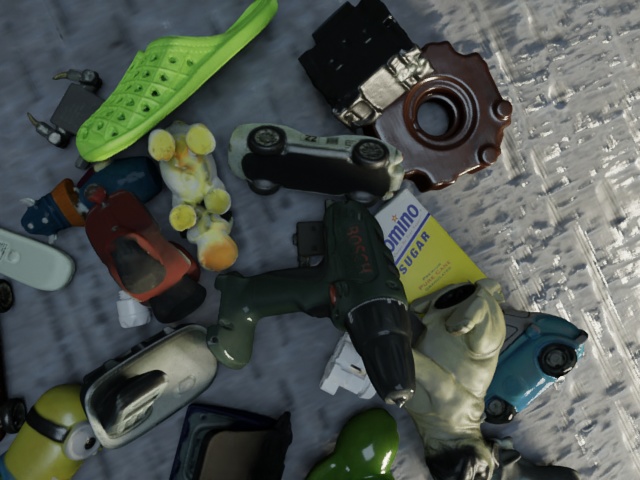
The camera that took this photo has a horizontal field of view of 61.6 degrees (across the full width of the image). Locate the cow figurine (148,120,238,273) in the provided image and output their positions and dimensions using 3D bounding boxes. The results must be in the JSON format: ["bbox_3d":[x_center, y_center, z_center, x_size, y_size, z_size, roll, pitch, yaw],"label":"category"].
[{"bbox_3d":[-0.140,-0.050,0.606,0.068,0.098,0.167,-16,110,-12],"label":"cow figurine"}]

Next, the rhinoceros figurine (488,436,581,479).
[{"bbox_3d":[0.226,0.293,0.640,0.190,0.073,0.112,15,89,-6],"label":"rhinoceros figurine"}]

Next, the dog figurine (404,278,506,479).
[{"bbox_3d":[0.159,0.157,0.577,0.172,0.121,0.190,-32,99,5],"label":"dog figurine"}]

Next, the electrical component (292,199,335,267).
[{"bbox_3d":[-0.001,-0.002,0.645,0.063,0.021,0.094,-1,90,-5],"label":"electrical component"}]

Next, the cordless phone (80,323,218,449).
[{"bbox_3d":[-0.158,0.132,0.533,0.146,0.184,0.088,-30,84,-34],"label":"cordless phone"}]

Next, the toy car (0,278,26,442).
[{"bbox_3d":[-0.385,0.132,0.591,0.089,0.053,0.202,-5,91,-3],"label":"toy car"}]

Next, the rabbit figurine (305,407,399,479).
[{"bbox_3d":[0.055,0.286,0.620,0.159,0.121,0.170,-11,72,1],"label":"rabbit figurine"}]

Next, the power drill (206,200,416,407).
[{"bbox_3d":[-0.013,0.072,0.550,0.207,0.085,0.232,-22,48,24],"label":"power drill"}]

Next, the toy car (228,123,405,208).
[{"bbox_3d":[-0.004,-0.086,0.613,0.202,0.073,0.056,7,46,0],"label":"toy car"}]

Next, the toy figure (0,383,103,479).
[{"bbox_3d":[-0.306,0.241,0.583,0.089,0.082,0.180,41,88,-6],"label":"toy figure"}]

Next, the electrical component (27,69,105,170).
[{"bbox_3d":[-0.273,-0.141,0.608,0.078,0.045,0.102,34,86,-3],"label":"electrical component"}]

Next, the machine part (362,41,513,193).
[{"bbox_3d":[0.138,-0.147,0.645,0.179,0.056,0.179,0,89,-5],"label":"machine part"}]

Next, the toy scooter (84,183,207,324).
[{"bbox_3d":[-0.189,0.010,0.562,0.075,0.183,0.135,-37,72,-10],"label":"toy scooter"}]

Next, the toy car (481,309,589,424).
[{"bbox_3d":[0.226,0.137,0.635,0.161,0.109,0.103,-45,69,12],"label":"toy car"}]

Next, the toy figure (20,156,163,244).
[{"bbox_3d":[-0.256,-0.046,0.603,0.154,0.058,0.064,-21,86,-1],"label":"toy figure"}]

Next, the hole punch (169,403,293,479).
[{"bbox_3d":[-0.105,0.252,0.610,0.115,0.092,0.142,17,84,-35],"label":"hole punch"}]

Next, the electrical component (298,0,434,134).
[{"bbox_3d":[0.043,-0.204,0.602,0.115,0.058,0.134,-38,56,15],"label":"electrical component"}]
